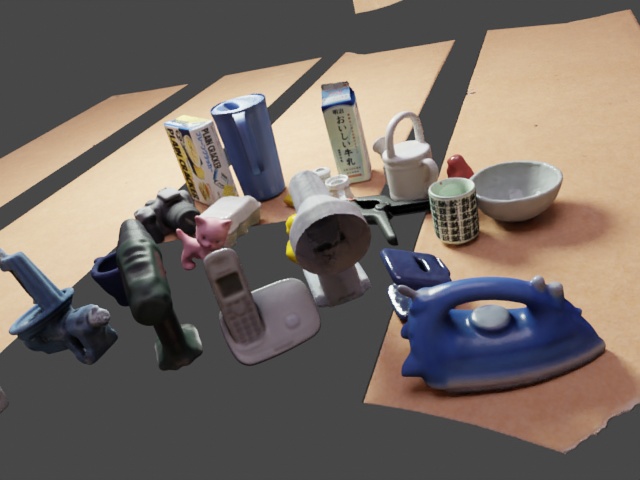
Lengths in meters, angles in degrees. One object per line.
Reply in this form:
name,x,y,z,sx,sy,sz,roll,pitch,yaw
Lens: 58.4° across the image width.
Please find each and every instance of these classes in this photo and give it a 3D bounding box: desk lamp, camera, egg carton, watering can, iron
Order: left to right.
camera,-0.345,-0.059,1.332,0.143,0.101,0.136,-30,32,-25
egg carton,-0.201,-0.044,1.267,0.107,0.069,0.150,2,33,29
desk lamp,0.009,0.003,0.927,0.118,0.214,0.203,-19,29,-6
watering can,0.172,-0.168,1.172,0.172,0.194,0.101,8,36,36
iron,0.224,0.099,0.725,0.258,0.142,0.118,-9,29,11

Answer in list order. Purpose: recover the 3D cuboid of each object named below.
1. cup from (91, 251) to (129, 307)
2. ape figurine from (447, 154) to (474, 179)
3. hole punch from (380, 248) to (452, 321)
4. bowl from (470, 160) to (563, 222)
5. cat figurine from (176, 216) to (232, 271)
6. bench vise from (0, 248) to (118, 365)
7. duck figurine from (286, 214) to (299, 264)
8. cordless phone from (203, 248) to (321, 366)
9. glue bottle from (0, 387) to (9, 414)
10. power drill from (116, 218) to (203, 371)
cup,-0.392,0.078,1.116,0.117,0.095,0.092,9,37,38
ape figurine,0.281,-0.132,1.162,0.078,0.092,0.075,-33,33,-29
hole punch,0.152,0.056,0.892,0.101,0.091,0.108,-16,28,-1
bowl,0.357,-0.080,1.050,0.167,0.075,0.167,-12,29,7
cat figurine,-0.234,-0.003,1.158,0.127,0.118,0.067,-2,31,24
bench vise,-0.447,0.101,0.972,0.207,0.220,0.121,-10,29,10
duck figurine,-0.034,-0.007,1.102,0.078,0.086,0.104,-25,30,-17
cordless phone,-0.088,0.084,0.860,0.148,0.185,0.094,-24,30,-15
glue bottle,-0.549,0.213,0.872,0.037,0.173,0.078,1,33,28
power drill,-0.260,0.092,0.907,0.076,0.209,0.229,-23,29,-13
